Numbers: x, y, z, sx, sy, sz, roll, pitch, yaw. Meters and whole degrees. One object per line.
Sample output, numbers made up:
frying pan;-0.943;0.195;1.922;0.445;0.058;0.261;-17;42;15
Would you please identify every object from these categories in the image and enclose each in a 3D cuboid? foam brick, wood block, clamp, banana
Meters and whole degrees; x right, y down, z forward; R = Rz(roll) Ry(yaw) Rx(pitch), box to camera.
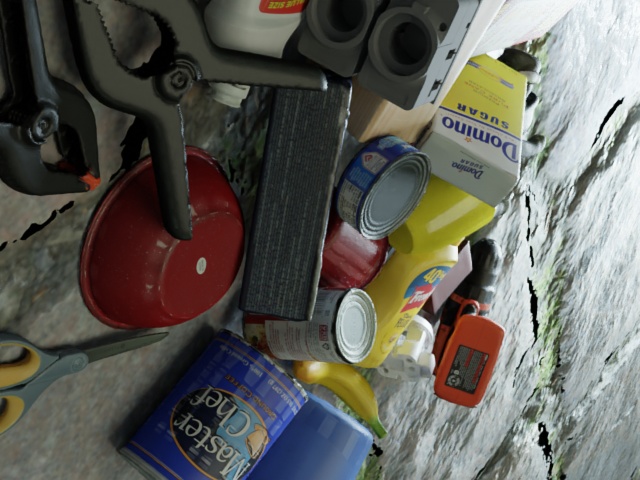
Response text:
foam brick;0.126;0.033;1.196;0.078;0.053;0.051;-47;145;-24
wood block;0.079;-0.189;0.876;0.090;0.091;0.206;-7;135;-51
clamp;-0.196;-0.073;0.677;0.120;0.039;0.171;-47;145;-19
clamp;-0.106;-0.103;0.734;0.209;0.036;0.164;37;89;-39
banana;0.018;0.148;1.118;0.037;0.070;0.197;-43;140;4

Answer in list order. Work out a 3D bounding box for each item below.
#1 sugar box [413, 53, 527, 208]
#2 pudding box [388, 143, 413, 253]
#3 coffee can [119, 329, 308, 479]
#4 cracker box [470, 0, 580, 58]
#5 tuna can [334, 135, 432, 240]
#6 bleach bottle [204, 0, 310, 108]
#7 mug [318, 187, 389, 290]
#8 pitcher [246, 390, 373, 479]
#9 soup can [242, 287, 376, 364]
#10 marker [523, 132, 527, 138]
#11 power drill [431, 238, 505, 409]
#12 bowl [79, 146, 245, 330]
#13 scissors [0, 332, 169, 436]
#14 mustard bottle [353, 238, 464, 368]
sugar box;0.143;-0.115;0.996;0.048;0.093;0.176;-55;-167;37
pudding box;0.065;-0.040;1.066;0.113;0.039;0.090;-50;146;-19
coffee can;-0.093;0.164;0.940;0.140;0.103;0.102;-51;146;-17
cracker box;0.189;-0.248;0.991;0.213;0.072;0.164;-25;167;-46
tuna can;0.052;-0.044;0.895;0.086;0.034;0.086;-35;147;-27
bleach bottle;-0.022;-0.219;0.792;0.102;0.068;0.251;1;115;-57
mug;-0.006;0.001;0.967;0.117;0.093;0.081;-30;147;18
pitcher;-0.046;0.278;1.077;0.145;0.149;0.242;34;79;-15
soup can;-0.010;0.075;0.953;0.068;0.102;0.068;1;89;-55
marker;0.206;-0.086;1.248;0.121;0.020;0.020;-55;147;-10
power drill;0.173;0.099;1.234;0.187;0.057;0.184;-63;170;-77
bowl;-0.110;0.010;0.845;0.161;0.055;0.162;-33;137;-37
scissors;-0.203;0.110;0.823;0.201;0.016;0.096;10;107;-54
mustard bottle;0.089;0.044;1.110;0.192;0.058;0.096;-54;156;12
